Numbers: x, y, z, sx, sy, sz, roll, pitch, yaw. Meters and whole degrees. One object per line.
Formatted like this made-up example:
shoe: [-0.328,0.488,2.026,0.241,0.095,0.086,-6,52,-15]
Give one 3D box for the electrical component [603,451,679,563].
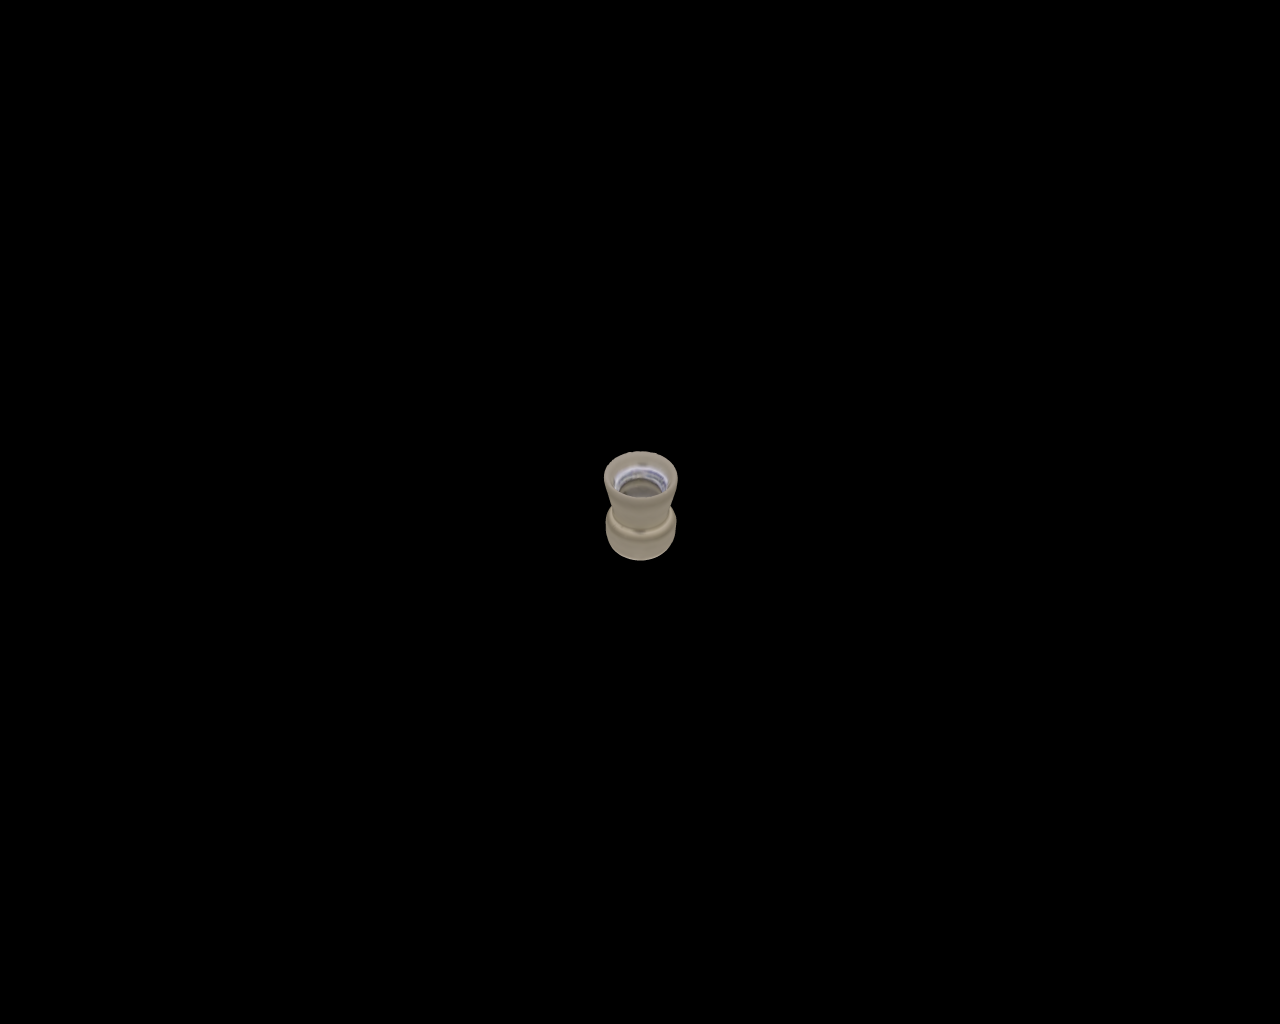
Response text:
electrical component: [0.001,-0.003,0.650,0.045,0.055,0.045,0,43,0]
